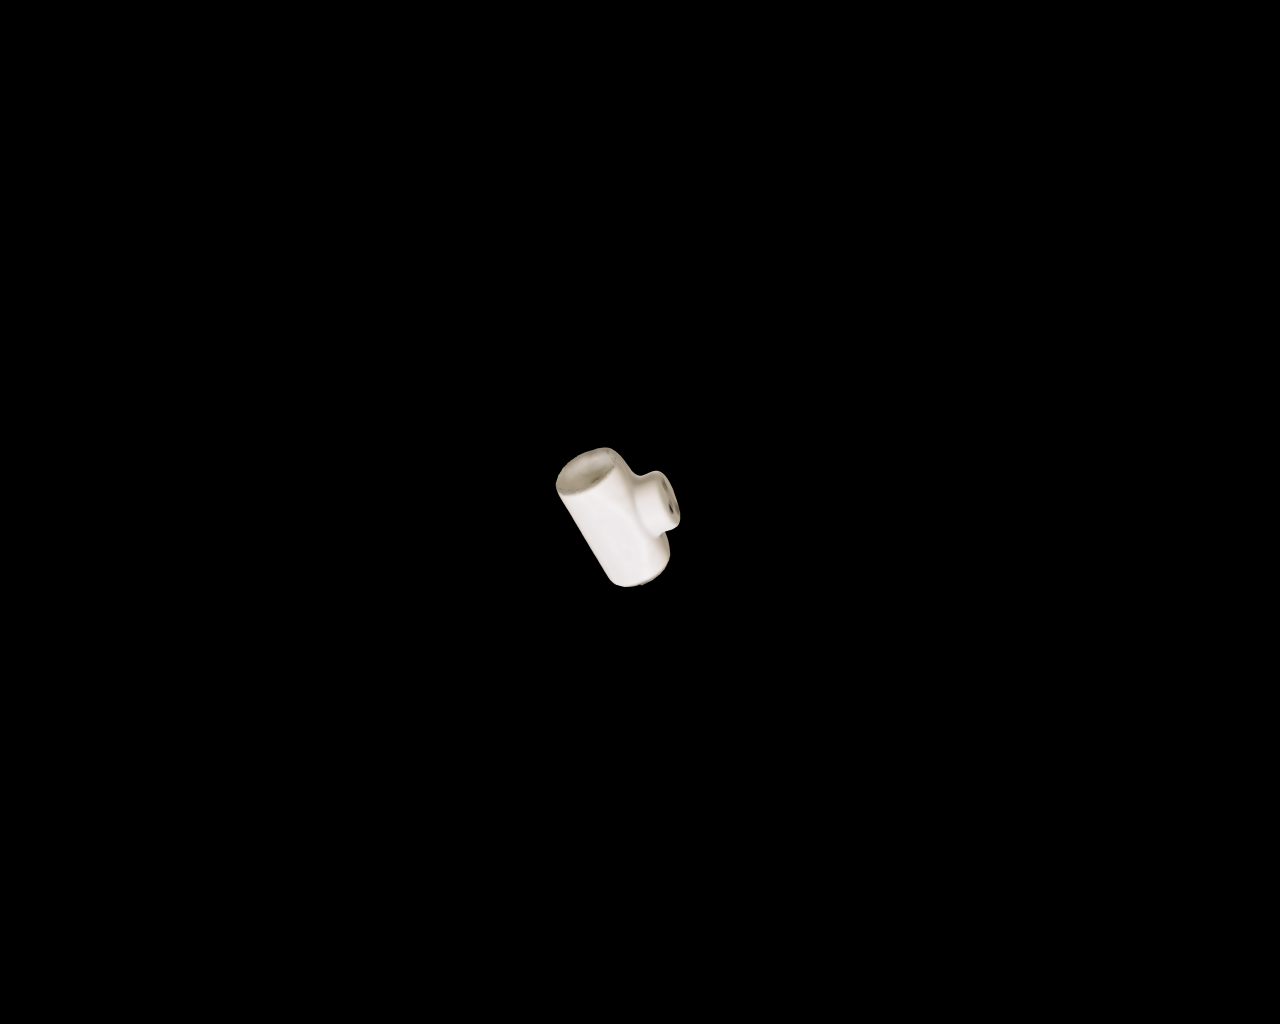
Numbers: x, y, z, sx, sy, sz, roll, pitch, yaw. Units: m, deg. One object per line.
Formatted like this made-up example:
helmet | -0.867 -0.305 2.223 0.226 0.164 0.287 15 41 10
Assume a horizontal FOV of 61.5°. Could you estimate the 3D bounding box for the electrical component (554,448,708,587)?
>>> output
electrical component | 0.001 -0.003 0.650 0.079 0.077 0.044 -21 32 14
